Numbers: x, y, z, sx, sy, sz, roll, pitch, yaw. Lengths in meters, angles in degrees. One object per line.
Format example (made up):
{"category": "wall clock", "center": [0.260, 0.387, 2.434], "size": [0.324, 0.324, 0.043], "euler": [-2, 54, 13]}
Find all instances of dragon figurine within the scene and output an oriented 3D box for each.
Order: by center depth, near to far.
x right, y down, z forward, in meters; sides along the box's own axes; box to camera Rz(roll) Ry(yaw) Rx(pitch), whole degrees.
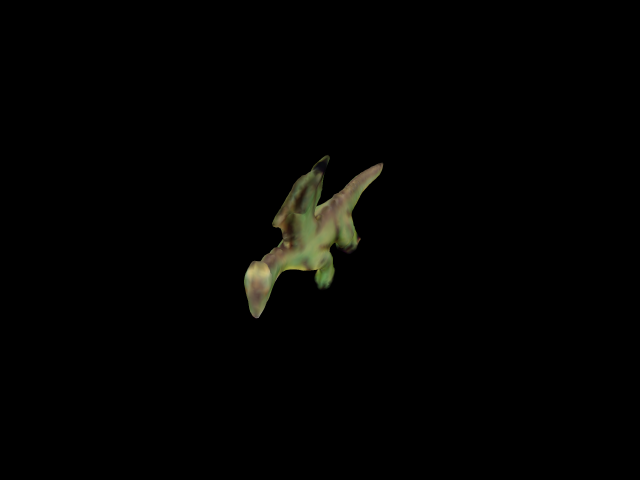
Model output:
{"category": "dragon figurine", "center": [0.003, -0.043, 0.850], "size": [0.123, 0.417, 0.238], "euler": [29, -23, 13]}
